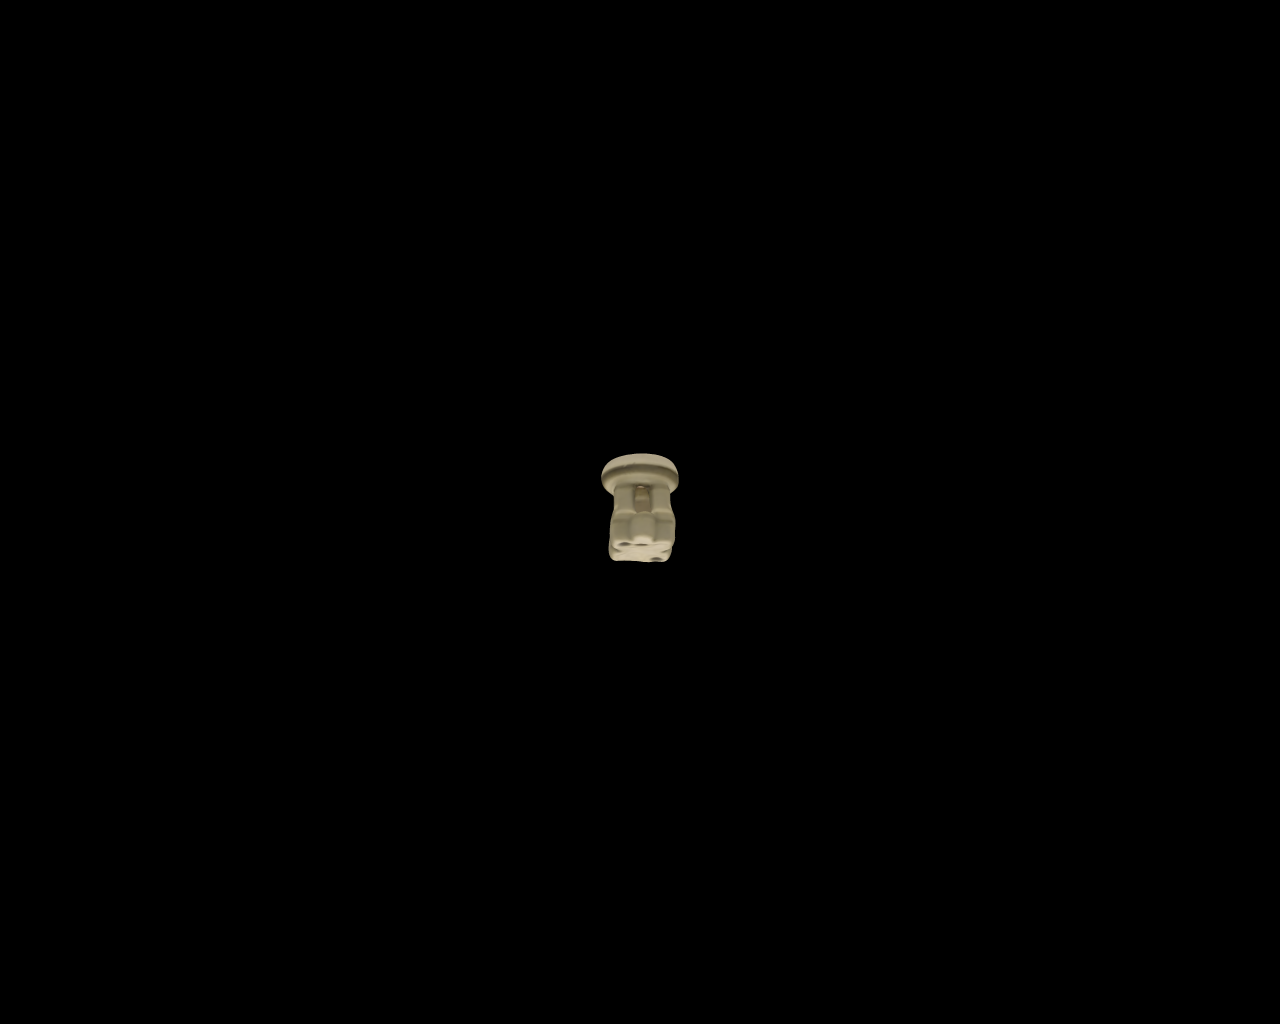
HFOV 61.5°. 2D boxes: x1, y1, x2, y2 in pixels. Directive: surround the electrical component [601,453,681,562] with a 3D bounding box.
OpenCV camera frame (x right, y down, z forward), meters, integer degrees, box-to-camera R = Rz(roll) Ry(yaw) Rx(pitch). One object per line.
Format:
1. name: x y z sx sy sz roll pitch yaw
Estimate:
1. electrical component: 0.001 -0.003 0.650 0.048 0.055 0.066 1 -19 -3
